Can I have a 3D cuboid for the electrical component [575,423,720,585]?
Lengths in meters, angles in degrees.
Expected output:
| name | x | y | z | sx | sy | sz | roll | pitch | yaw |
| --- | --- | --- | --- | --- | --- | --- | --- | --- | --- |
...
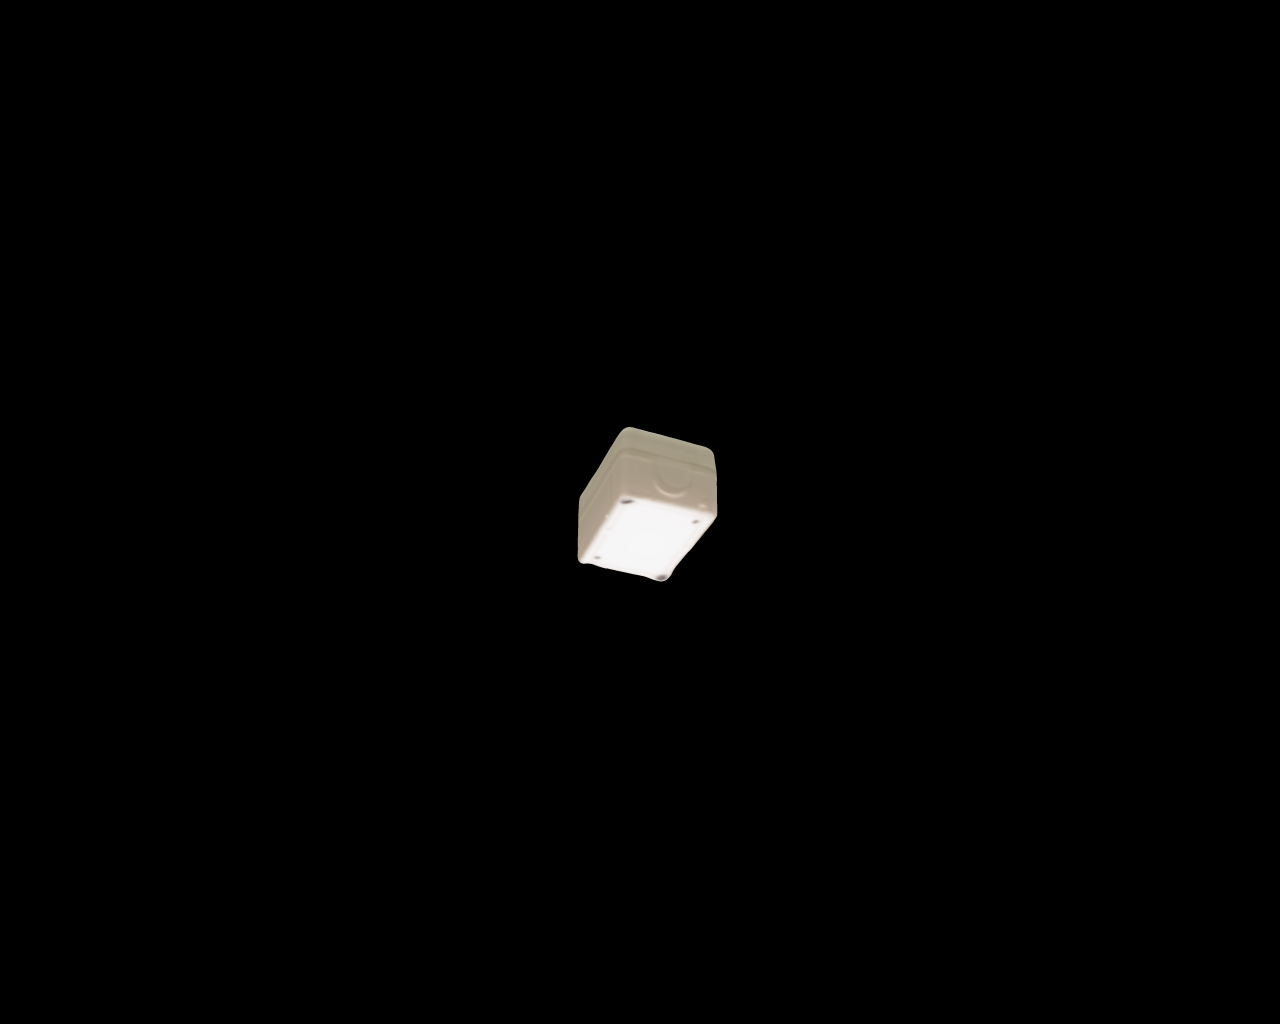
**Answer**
| name | x | y | z | sx | sy | sz | roll | pitch | yaw |
| --- | --- | --- | --- | --- | --- | --- | --- | --- | --- |
| electrical component | 0.001 | -0.003 | 0.650 | 0.062 | 0.061 | 0.096 | 13 | -38 | -18 |
